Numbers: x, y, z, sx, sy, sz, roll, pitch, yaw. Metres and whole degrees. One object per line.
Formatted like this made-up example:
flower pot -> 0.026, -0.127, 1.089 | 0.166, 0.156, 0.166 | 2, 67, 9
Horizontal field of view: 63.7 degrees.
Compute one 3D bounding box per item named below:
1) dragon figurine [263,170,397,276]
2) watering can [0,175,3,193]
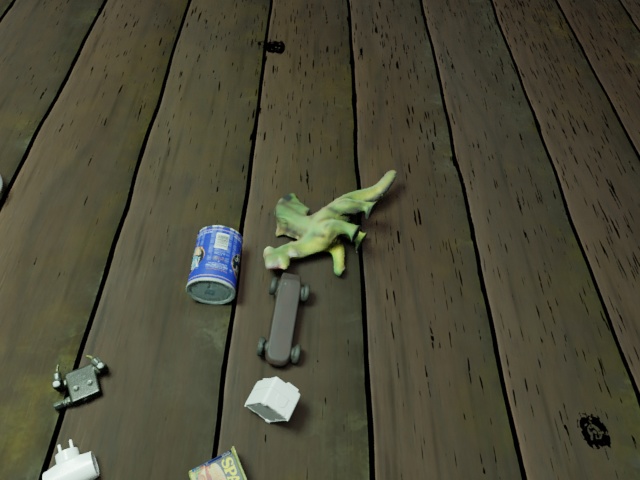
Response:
dragon figurine -> 0.004, -0.062, 1.235 | 0.244, 0.419, 0.119 | 20, -38, 18
watering can -> -0.909, -0.139, 1.179 | 0.348, 0.230, 0.101 | -4, -37, -9
